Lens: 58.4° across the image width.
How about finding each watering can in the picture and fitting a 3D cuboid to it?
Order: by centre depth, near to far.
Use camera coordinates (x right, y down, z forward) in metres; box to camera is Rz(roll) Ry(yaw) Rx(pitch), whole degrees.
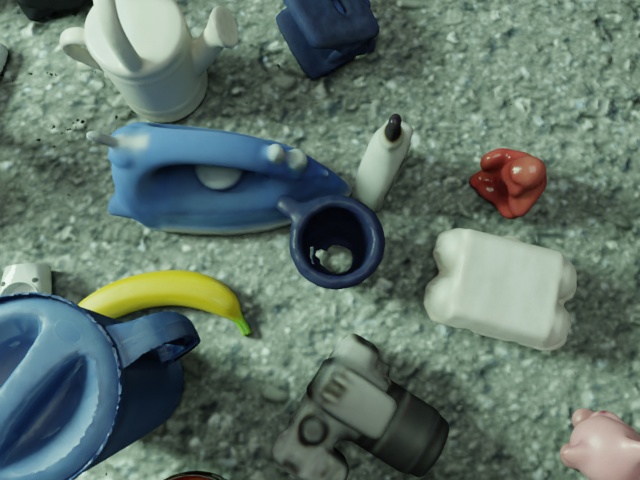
[{"bbox_3d":[-0.173,-0.205,0.575,0.173,0.194,0.101,-23,79,-4],"label":"watering can"}]

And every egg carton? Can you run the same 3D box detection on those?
[{"bbox_3d":[0.184,0.049,0.587,0.150,0.069,0.107,13,79,3],"label":"egg carton"}]

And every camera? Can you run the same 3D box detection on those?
[{"bbox_3d":[0.044,0.179,0.545,0.136,0.101,0.143,31,80,6],"label":"camera"}]

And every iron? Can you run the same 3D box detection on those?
[{"bbox_3d":[-0.093,-0.074,0.576,0.258,0.141,0.119,2,78,0],"label":"iron"}]

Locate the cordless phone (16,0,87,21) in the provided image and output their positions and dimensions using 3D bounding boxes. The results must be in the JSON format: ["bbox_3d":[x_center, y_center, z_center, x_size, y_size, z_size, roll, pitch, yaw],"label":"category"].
[{"bbox_3d":[-0.332,-0.341,0.607,0.094,0.185,0.147,-33,80,-6],"label":"cordless phone"}]

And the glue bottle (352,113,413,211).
[{"bbox_3d":[0.065,-0.084,0.562,0.037,0.173,0.078,28,80,6],"label":"glue bottle"}]

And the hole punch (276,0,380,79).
[{"bbox_3d":[0.007,-0.256,0.639,0.101,0.091,0.108,-29,80,-6],"label":"hole punch"}]

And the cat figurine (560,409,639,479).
[{"bbox_3d":[0.282,0.202,0.532,0.127,0.118,0.067,25,80,5],"label":"cat figurine"}]

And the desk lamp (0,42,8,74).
[{"bbox_3d":[-0.438,-0.162,0.556,0.118,0.213,0.203,13,79,3],"label":"desk lamp"}]

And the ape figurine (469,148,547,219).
[{"bbox_3d":[0.206,-0.064,0.599,0.076,0.092,0.078,-4,78,-1],"label":"ape figurine"}]

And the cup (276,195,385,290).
[{"bbox_3d":[0.005,0.002,0.584,0.117,0.095,0.092,36,81,7],"label":"cup"}]
